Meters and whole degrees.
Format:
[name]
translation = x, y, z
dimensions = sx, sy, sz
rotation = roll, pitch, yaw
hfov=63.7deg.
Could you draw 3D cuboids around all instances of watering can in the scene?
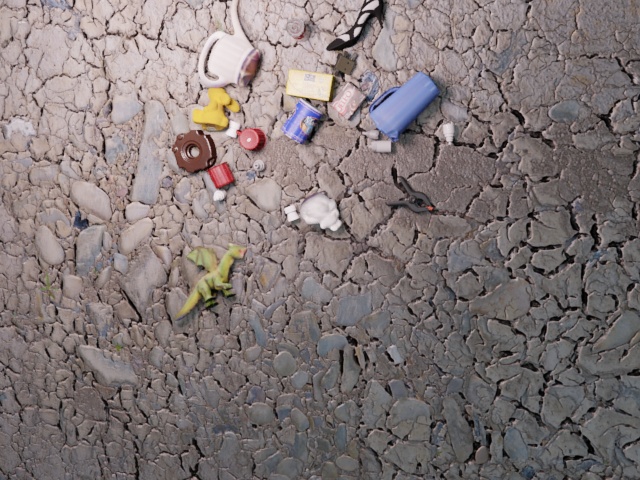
[watering can]
translation = -0.320, -0.721, 1.935
dimensions = 0.225, 0.104, 0.346
rotation = 28, 95, 7

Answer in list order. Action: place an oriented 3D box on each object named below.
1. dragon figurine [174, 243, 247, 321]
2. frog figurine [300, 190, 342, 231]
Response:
[dragon figurine]
translation = -0.466, 0.144, 2.090
dimensions = 0.408, 0.121, 0.246
rotation = -26, 74, 12
[frog figurine]
translation = 0.006, -0.097, 1.931
dimensions = 0.138, 0.121, 0.161
rotation = -32, 78, -4
